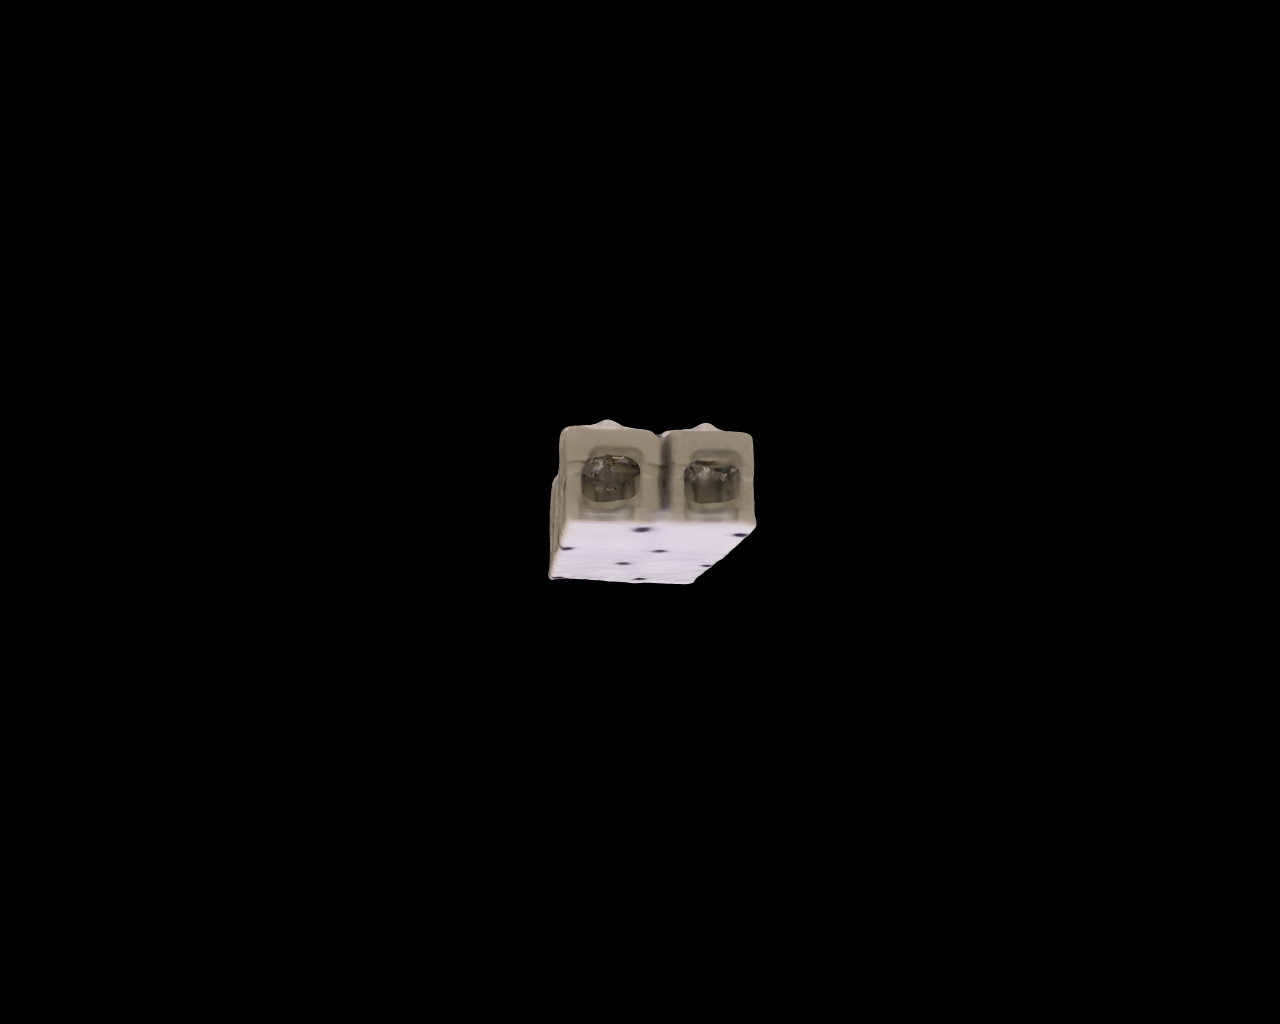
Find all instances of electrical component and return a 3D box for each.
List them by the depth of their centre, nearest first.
[{"bbox_3d":[0.001,-0.003,0.650,0.105,0.060,0.186,2,-13,-7],"label":"electrical component"}]
